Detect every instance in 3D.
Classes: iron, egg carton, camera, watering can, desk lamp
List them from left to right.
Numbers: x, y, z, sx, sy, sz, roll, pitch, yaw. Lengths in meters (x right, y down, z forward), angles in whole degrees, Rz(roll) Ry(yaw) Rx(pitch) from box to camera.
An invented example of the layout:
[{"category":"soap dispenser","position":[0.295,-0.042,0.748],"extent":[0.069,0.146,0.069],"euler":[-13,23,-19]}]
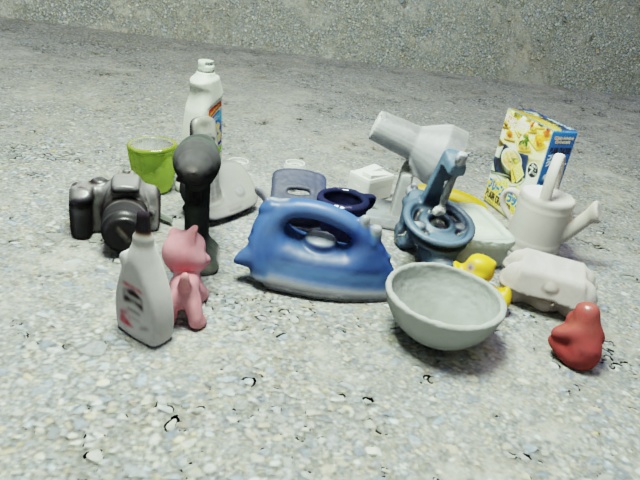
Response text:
[{"category":"camera","position":[-0.327,-0.047,0.911],"extent":[0.143,0.101,0.136],"euler":[0,28,-16]},{"category":"iron","position":[0.008,0.003,0.866],"extent":[0.258,0.141,0.118],"euler":[10,27,4]},{"category":"desk lamp","position":[0.159,-0.130,1.088],"extent":[0.203,0.213,0.118],"euler":[10,27,3]},{"category":"egg carton","position":[0.365,0.070,0.918],"extent":[0.150,0.069,0.107],"euler":[17,28,16]},{"category":"watering can","position":[0.425,-0.065,1.060],"extent":[0.172,0.194,0.101],"euler":[11,27,6]}]

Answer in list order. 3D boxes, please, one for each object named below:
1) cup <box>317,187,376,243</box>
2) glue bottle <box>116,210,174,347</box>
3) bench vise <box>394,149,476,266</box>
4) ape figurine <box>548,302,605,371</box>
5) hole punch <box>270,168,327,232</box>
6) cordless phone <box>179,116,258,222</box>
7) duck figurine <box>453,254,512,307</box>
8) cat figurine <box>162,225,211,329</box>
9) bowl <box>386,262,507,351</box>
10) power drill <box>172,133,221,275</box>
[{"category":"cup","position":[0.045,-0.036,1.004],"extent":[0.118,0.095,0.091],"euler":[-12,33,-34]},{"category":"glue bottle","position":[-0.213,0.043,0.691],"extent":[0.078,0.173,0.037],"euler":[21,30,23]},{"category":"bench vise","position":[0.180,-0.063,0.957],"extent":[0.122,0.220,0.206],"euler":[-8,31,-28]},{"category":"ape figurine","position":[0.358,0.125,0.784],"extent":[0.078,0.092,0.076],"euler":[9,27,1]},{"category":"hole punch","position":[-0.039,-0.075,1.059],"extent":[0.109,0.091,0.101],"euler":[5,27,-6]},{"category":"cordless phone","position":[-0.179,-0.134,1.031],"extent":[0.093,0.185,0.148],"euler":[24,31,27]},{"category":"duck figurine","position":[0.245,0.064,0.877],"extent":[0.104,0.086,0.077],"euler":[13,27,9]},{"category":"cat figurine","position":[-0.181,0.038,0.770],"extent":[0.067,0.118,0.127],"euler":[2,28,-12]},{"category":"bowl","position":[0.167,0.102,0.793],"extent":[0.167,0.075,0.167],"euler":[7,27,-3]},{"category":"power drill","position":[-0.184,-0.058,0.857],"extent":[0.076,0.208,0.229],"euler":[3,28,-11]}]
